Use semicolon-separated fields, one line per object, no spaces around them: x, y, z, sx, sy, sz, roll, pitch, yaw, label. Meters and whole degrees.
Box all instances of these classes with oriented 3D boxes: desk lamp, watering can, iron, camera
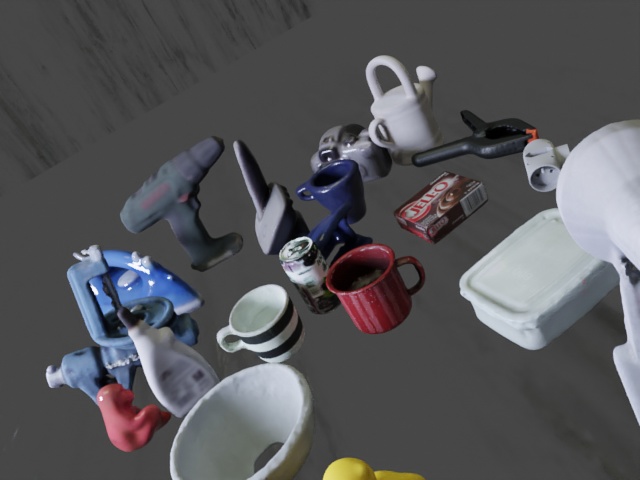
0.277;0.030;0.455;0.117;0.214;0.203;-18;31;20;desk lamp
0.146;-0.244;1.025;0.100;0.194;0.173;-6;37;36;watering can
-0.329;0.067;1.014;0.257;0.142;0.119;-7;36;35;iron
0.062;-0.178;1.092;0.142;0.101;0.137;-11;34;30;camera

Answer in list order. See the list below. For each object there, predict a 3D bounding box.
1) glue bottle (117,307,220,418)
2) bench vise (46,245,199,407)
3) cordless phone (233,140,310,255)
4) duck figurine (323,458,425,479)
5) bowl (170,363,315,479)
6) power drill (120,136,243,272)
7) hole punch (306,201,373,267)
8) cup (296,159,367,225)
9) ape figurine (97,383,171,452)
-0.204;0.150;0.740;0.078;0.173;0.037;-39;30;-17;glue bottle
-0.305;0.128;0.816;0.208;0.220;0.121;-44;32;-24;bench vise
-0.102;-0.077;0.993;0.094;0.185;0.147;-31;29;-3;cordless phone
0.040;0.223;0.496;0.104;0.086;0.077;-23;30;11;duck figurine
-0.070;0.218;0.613;0.167;0.075;0.167;-22;30;14;bowl
-0.232;-0.054;1.049;0.229;0.209;0.075;-29;29;1;power drill
0.008;0.003;0.866;0.100;0.091;0.109;-2;39;40;hole punch
0.026;-0.070;0.960;0.117;0.095;0.091;-18;31;21;cup
-0.254;0.225;0.750;0.076;0.092;0.077;-43;32;-23;ape figurine
